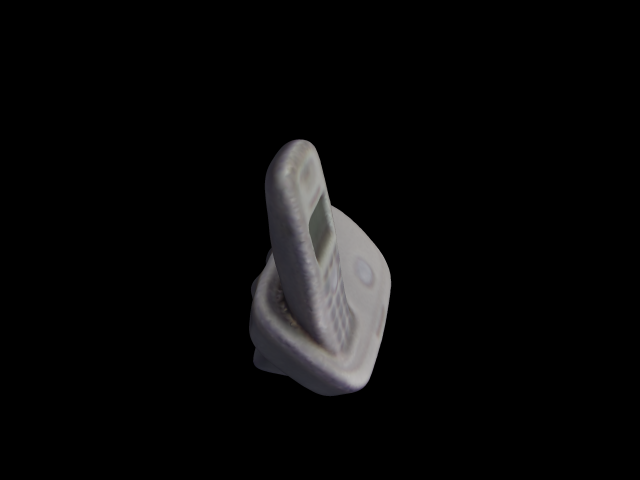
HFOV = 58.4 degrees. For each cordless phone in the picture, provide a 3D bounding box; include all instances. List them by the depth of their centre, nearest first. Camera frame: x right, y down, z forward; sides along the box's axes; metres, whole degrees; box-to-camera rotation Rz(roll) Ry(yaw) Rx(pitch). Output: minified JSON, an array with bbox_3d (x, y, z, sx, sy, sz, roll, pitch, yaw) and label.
[{"bbox_3d":[0.004,0.001,0.400,0.094,0.185,0.147,7,39,9],"label":"cordless phone"}]
